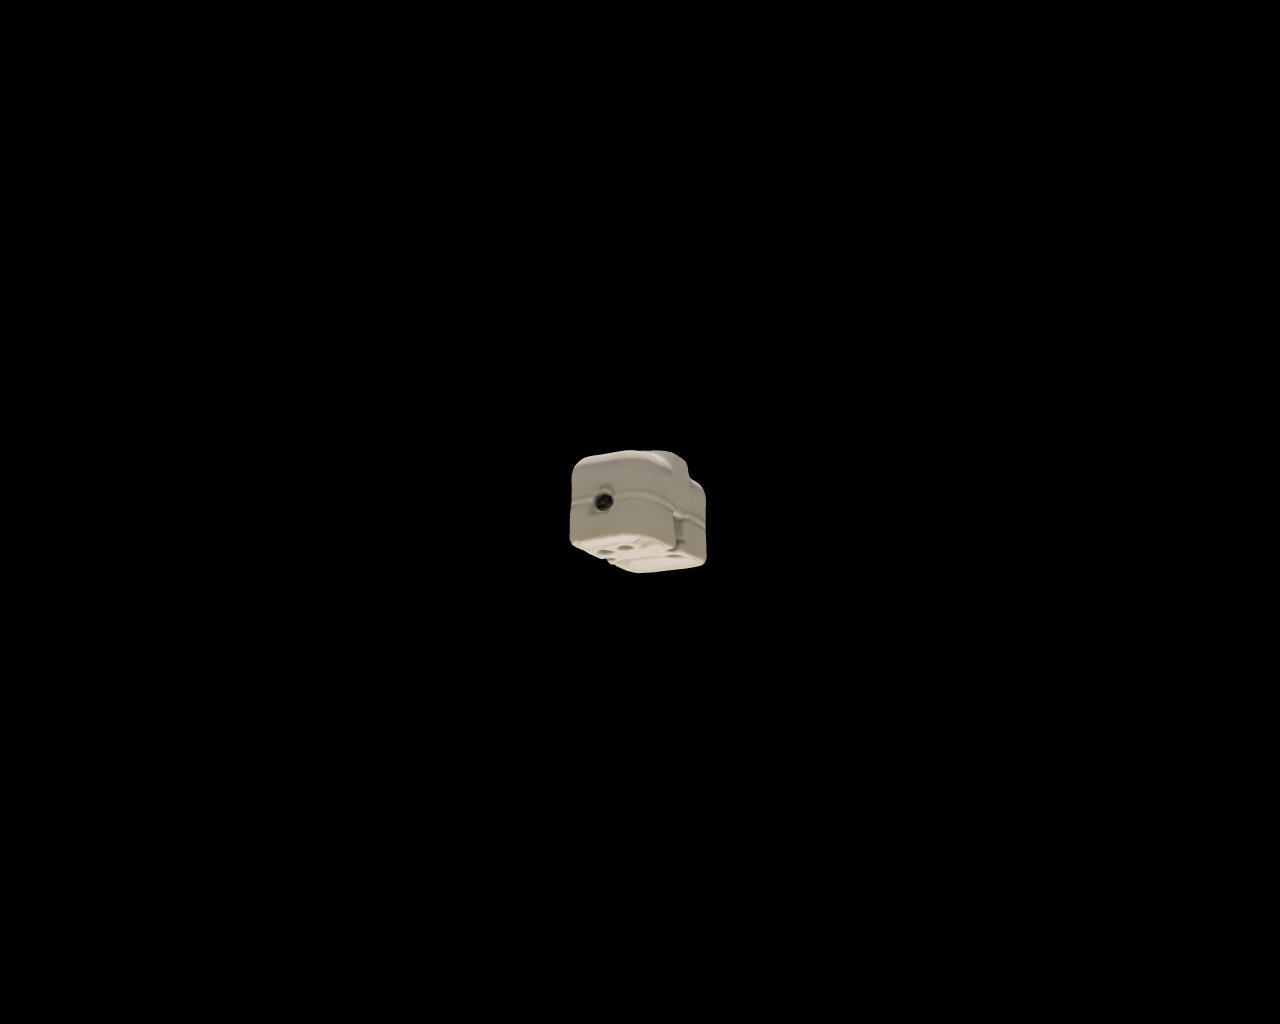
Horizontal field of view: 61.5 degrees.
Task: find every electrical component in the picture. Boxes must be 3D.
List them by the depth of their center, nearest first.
[{"bbox_3d":[0.001,-0.003,0.650,0.054,0.059,0.095,-8,-18,27],"label":"electrical component"}]
